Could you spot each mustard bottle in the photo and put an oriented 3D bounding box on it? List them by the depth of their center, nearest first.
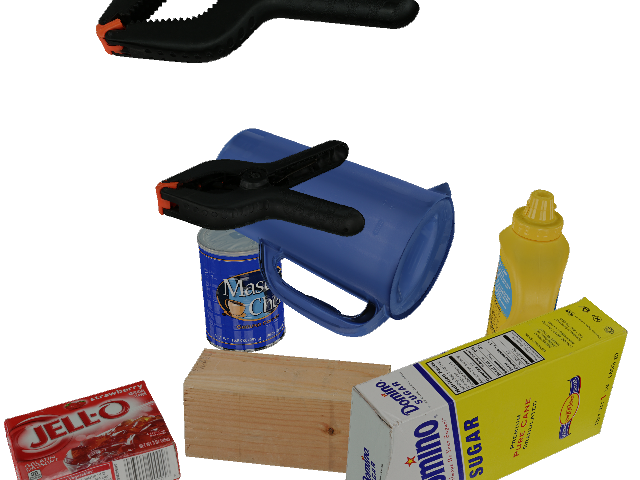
[{"bbox_3d":[0.174,0.045,0.908,0.058,0.192,0.096,4,30,2],"label":"mustard bottle"}]

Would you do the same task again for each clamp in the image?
[{"bbox_3d":[-0.048,-0.171,0.724,0.210,0.165,0.036,-32,-18,-6],"label":"clamp"},{"bbox_3d":[-0.047,-0.047,0.889,0.171,0.039,0.120,3,32,1],"label":"clamp"}]

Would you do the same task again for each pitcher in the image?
[{"bbox_3d":[0.001,-0.017,1.086,0.243,0.145,0.149,24,27,24],"label":"pitcher"}]

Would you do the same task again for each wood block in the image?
[{"bbox_3d":[-0.034,0.181,1.132,0.206,0.091,0.090,5,20,8],"label":"wood block"}]

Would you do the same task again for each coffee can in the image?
[{"bbox_3d":[-0.098,0.054,1.335,0.103,0.140,0.103,-2,25,1],"label":"coffee can"}]

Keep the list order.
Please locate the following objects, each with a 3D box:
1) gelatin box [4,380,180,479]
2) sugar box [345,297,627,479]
[{"bbox_3d":[-0.135,0.122,0.628,0.089,0.030,0.073,-13,27,-19],"label":"gelatin box"},{"bbox_3d":[0.101,0.105,0.649,0.176,0.093,0.048,-20,41,-27],"label":"sugar box"}]
